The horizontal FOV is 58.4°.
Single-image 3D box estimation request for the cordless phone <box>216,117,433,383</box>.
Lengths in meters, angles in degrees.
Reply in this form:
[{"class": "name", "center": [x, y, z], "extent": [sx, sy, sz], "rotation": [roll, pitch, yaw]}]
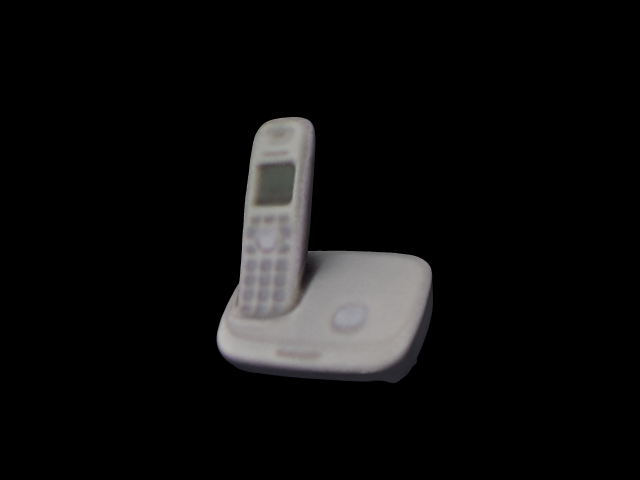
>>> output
[{"class": "cordless phone", "center": [0.004, 0.001, 0.400], "extent": [0.147, 0.185, 0.094], "rotation": [0, 0, 24]}]
